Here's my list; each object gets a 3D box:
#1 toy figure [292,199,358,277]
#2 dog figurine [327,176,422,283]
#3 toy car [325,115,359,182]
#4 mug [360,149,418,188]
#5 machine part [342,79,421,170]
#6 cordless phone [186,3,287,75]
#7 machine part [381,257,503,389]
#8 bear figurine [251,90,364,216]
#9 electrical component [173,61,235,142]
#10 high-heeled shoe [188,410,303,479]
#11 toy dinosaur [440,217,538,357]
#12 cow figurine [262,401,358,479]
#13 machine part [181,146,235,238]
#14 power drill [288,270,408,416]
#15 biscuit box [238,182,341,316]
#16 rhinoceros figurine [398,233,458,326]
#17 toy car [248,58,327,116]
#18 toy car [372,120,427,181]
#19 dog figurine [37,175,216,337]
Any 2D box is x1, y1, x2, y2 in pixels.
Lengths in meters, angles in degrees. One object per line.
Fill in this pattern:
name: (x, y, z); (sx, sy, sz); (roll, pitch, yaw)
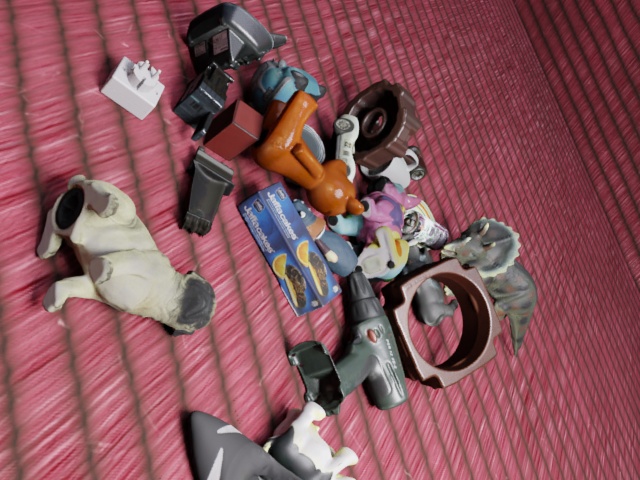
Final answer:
toy figure: (-0.001, -0.003, 0.899); (0.154, 0.064, 0.058); (45, 79, -14)
dog figurine: (0.127, -0.027, 1.019); (0.219, 0.108, 0.191); (-18, 80, -54)
toy car: (0.039, -0.150, 1.003); (0.056, 0.073, 0.202); (12, 55, -8)
mug: (0.155, -0.153, 1.128); (0.107, 0.110, 0.081); (33, 39, -50)
machine part: (0.116, -0.229, 1.073); (0.056, 0.179, 0.179); (23, 53, -43)
cordless phone: (-0.109, -0.327, 0.881); (0.184, 0.147, 0.088); (-19, 103, -39)
machine part: (0.212, 0.147, 0.970); (0.201, 0.087, 0.201); (-24, 91, -22)
bear figurine: (-0.007, -0.125, 0.858); (0.195, 0.120, 0.132); (30, 78, -25)
electrical component: (-0.179, -0.203, 0.804); (0.047, 0.075, 0.119); (39, 47, -28)
high-heeled shoe: (-0.045, 0.286, 0.612); (0.248, 0.145, 0.086); (55, 38, -12)
toy dinosaur: (0.399, 0.101, 1.179); (0.404, 0.192, 0.131); (43, 44, -21)
cow figurine: (-0.003, 0.307, 0.709); (0.167, 0.068, 0.098); (55, 44, -4)
machine part: (-0.163, -0.068, 0.772); (0.084, 0.039, 0.139); (40, 42, -33)
power drill: (0.045, 0.169, 0.844); (0.207, 0.086, 0.232); (-9, 75, -57)
biscuit box: (-0.048, 0.014, 0.834); (0.063, 0.059, 0.202); (-33, 94, -51)
rhinoceros figurine: (0.200, 0.079, 1.072); (0.112, 0.073, 0.190); (-12, 80, -40)
toy car: (-0.066, -0.267, 0.947); (0.103, 0.109, 0.161); (48, 28, 9)
toy car: (0.164, -0.199, 1.200); (0.202, 0.053, 0.089); (27, 37, -33)
dog figurine: (-0.211, 0.021, 0.635); (0.190, 0.121, 0.172); (26, 53, -55)
